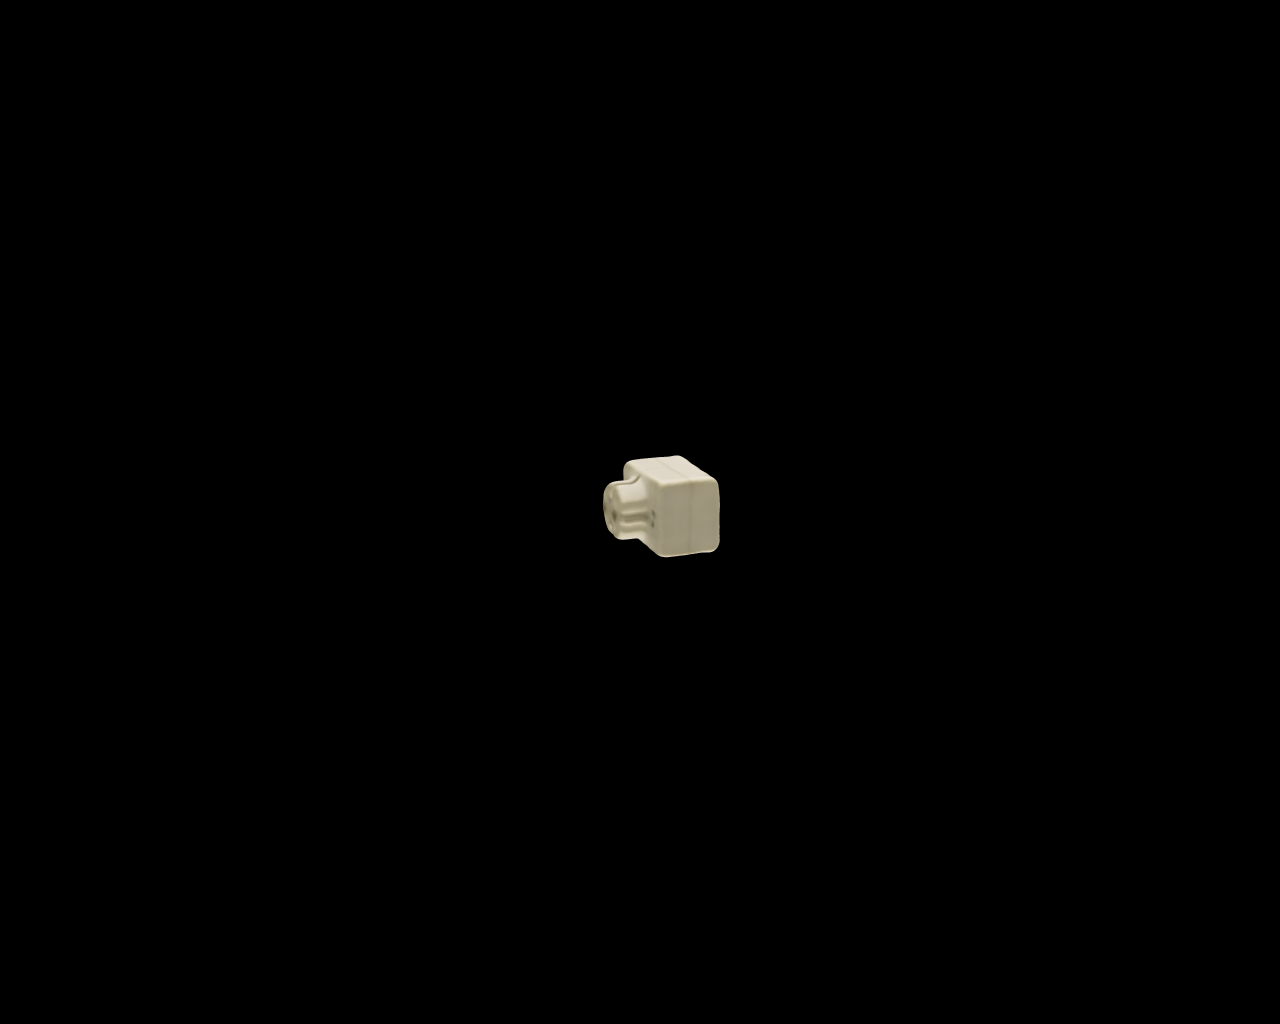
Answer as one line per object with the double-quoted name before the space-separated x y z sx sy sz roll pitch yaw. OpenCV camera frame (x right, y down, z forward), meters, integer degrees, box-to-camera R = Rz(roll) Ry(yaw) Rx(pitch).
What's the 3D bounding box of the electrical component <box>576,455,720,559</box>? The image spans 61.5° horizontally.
"electrical component" 0.001 -0.003 0.650 0.077 0.047 0.066 -6 17 -19
